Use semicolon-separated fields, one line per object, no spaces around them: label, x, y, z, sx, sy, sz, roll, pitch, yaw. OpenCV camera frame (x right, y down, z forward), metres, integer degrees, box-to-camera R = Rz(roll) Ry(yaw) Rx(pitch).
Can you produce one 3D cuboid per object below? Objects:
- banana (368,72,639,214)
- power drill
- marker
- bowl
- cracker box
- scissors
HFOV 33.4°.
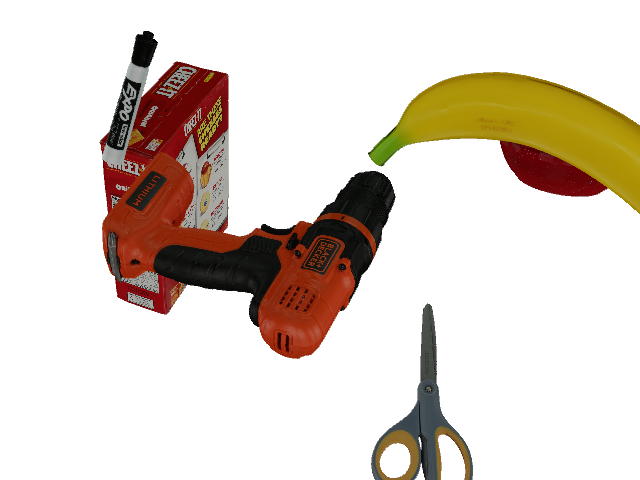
banana;0.130;-0.050;0.589;0.198;0.070;0.037;17;19;11
power drill;-0.052;-0.008;0.796;0.188;0.057;0.184;15;44;17
marker;-0.162;-0.121;0.908;0.020;0.121;0.020;18;25;-9
bowl;0.262;-0.088;1.150;0.162;0.055;0.162;6;22;-2
cracker box;-0.160;-0.056;1.132;0.072;0.214;0.164;16;43;14
scissors;0.080;0.146;0.961;0.096;0.202;0.016;-8;-37;-8
